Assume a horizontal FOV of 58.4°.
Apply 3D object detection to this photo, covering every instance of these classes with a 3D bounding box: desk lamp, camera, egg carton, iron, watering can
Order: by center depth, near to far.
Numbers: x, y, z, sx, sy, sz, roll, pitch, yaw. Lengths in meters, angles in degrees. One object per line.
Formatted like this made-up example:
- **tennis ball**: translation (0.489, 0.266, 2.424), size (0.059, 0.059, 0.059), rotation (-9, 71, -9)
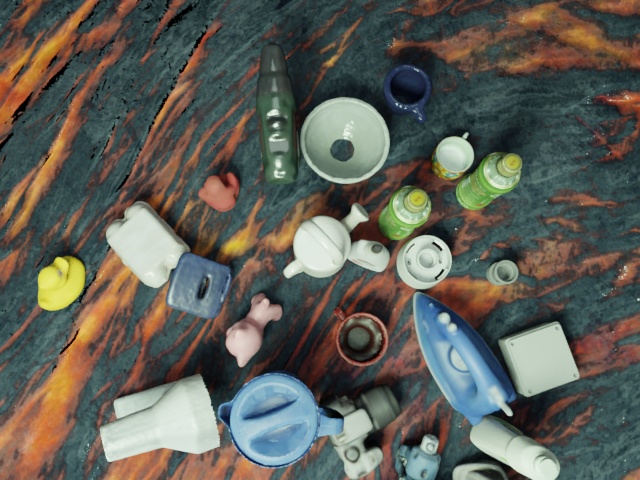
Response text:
- **desk lamp**: translation (-0.258, 0.299, 0.942), size (0.203, 0.213, 0.118), rotation (-16, 83, -4)
- **watering can**: translation (0.008, 0.002, 1.003), size (0.101, 0.194, 0.173), rotation (28, 82, 2)
- **camera**: translation (0.081, 0.327, 1.008), size (0.137, 0.101, 0.143), rotation (-27, 84, -5)
- **iron**: translation (0.250, 0.200, 1.012), size (0.119, 0.141, 0.258), rotation (-32, 84, -6)
- **egg carton**: translation (-0.317, 0.009, 1.052), size (0.107, 0.069, 0.150), rotation (-44, 86, -7)

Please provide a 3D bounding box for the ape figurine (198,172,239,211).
- **ape figurine**: translation (-0.188, -0.095, 1.061), size (0.078, 0.092, 0.076), rotation (-11, 82, -3)

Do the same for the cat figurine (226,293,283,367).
- **cat figurine**: translation (-0.122, 0.157, 1.015), size (0.067, 0.117, 0.128), rotation (31, 82, 3)

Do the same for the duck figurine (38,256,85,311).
- **duck figurine**: translation (-0.476, 0.076, 1.028), size (0.077, 0.086, 0.105), rotation (26, 82, 2)

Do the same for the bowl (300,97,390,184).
- **bowl**: translation (0.046, -0.181, 1.091), size (0.167, 0.074, 0.167), rotation (0, 82, -2)

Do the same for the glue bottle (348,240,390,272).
- **glue bottle**: translation (0.091, 0.023, 1.014), size (0.078, 0.173, 0.037), rotation (19, 82, 1)

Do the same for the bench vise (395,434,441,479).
- **bench vise**: translation (0.151, 0.433, 0.936), size (0.121, 0.219, 0.207), rotation (-2, 82, -2)

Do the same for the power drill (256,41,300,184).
- **power drill**: translation (-0.076, -0.203, 1.021), size (0.075, 0.208, 0.230), rotation (-5, 82, -3)

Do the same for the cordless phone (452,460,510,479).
- **cordless phone**: translation (0.296, 0.456, 0.956), size (0.094, 0.185, 0.147), rotation (-15, 83, -4)

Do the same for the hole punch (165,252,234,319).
- **hole punch**: translation (-0.215, 0.082, 1.035), size (0.101, 0.091, 0.109), rotation (17, 82, 0)

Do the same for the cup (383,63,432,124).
- **cup**: translation (0.167, -0.266, 1.097), size (0.092, 0.095, 0.118), rotation (-25, 84, -5)
